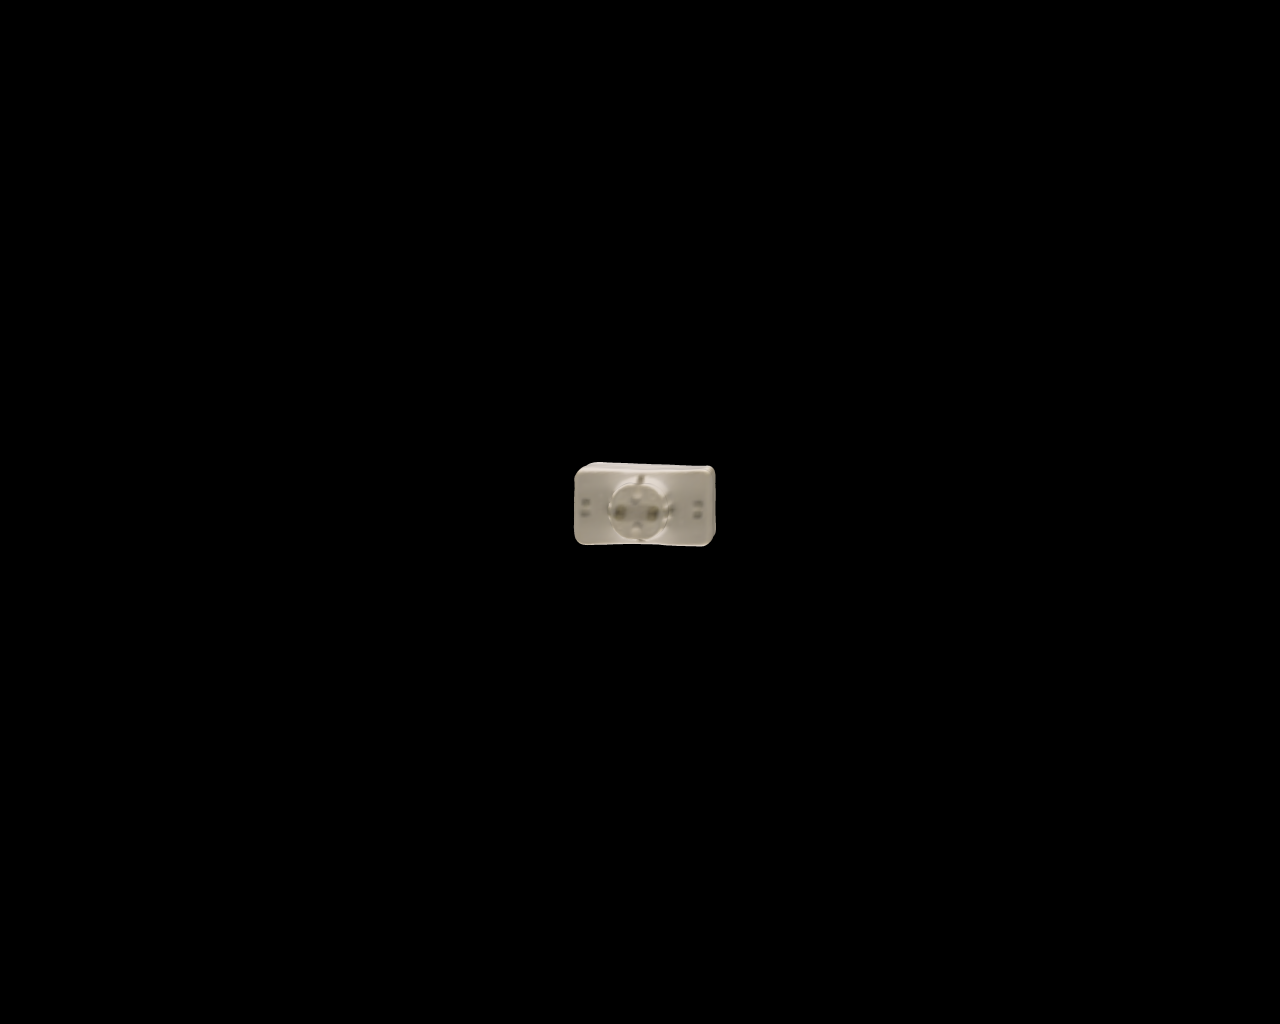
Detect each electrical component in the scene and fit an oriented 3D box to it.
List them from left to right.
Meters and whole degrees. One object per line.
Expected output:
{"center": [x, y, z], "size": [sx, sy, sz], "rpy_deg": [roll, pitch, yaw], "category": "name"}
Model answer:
{"center": [0.001, -0.003, 0.650], "size": [0.083, 0.047, 0.076], "rpy_deg": [1, 8, 9], "category": "electrical component"}
